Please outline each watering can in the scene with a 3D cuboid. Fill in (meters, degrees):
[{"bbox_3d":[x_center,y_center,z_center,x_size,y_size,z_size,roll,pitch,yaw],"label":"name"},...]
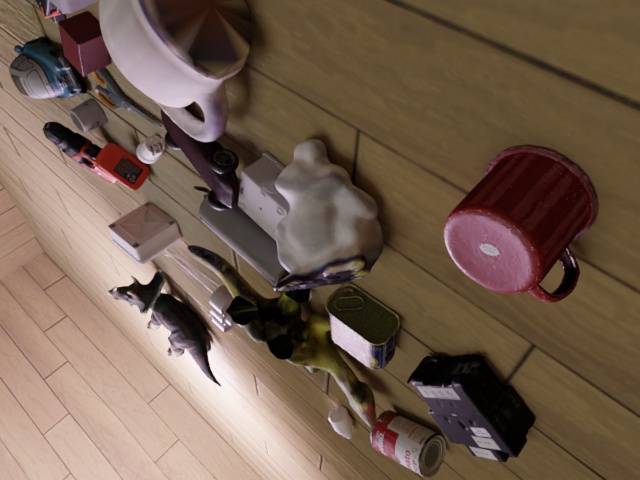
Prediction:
[{"bbox_3d":[-0.195,-0.266,0.562,0.105,0.343,0.223,-41,21,-30],"label":"watering can"}]

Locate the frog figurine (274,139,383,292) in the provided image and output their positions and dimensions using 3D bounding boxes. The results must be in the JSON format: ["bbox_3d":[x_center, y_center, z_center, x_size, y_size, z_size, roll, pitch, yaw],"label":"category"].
[{"bbox_3d":[0.002,-0.030,0.594,0.123,0.161,0.135,3,-20,-37],"label":"frog figurine"}]

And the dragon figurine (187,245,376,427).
[{"bbox_3d":[-0.059,0.165,0.893,0.415,0.124,0.237,35,-24,27],"label":"dragon figurine"}]
